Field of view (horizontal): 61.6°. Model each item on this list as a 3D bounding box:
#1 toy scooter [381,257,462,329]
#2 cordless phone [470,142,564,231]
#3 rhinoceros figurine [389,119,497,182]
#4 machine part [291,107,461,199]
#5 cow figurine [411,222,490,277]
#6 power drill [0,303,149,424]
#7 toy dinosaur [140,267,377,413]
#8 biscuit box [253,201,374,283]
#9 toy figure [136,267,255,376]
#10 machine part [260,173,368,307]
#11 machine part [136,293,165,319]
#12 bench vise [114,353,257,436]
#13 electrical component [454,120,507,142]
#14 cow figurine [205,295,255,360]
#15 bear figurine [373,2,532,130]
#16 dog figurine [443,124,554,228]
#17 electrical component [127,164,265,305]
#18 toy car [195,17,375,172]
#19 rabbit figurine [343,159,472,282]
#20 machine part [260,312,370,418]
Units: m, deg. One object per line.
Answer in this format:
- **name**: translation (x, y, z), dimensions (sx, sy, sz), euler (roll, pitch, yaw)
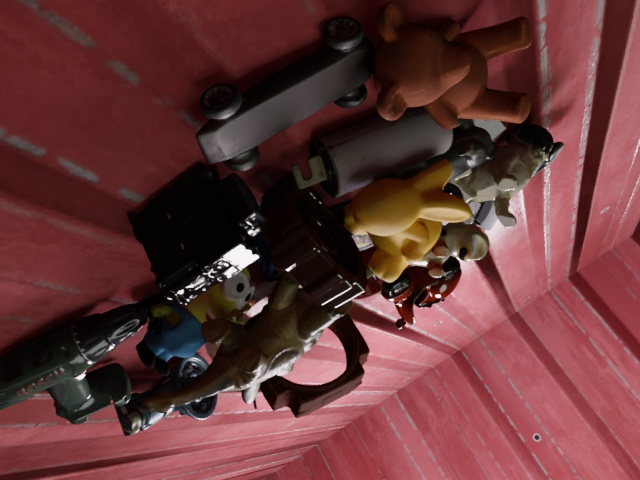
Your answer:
- **toy scooter**: translation (0.195, 0.104, 1.044), dimensions (0.184, 0.075, 0.135), euler (-16, 123, -26)
- **cordless phone**: translation (0.365, -0.112, 1.008), dimensions (0.184, 0.089, 0.146), euler (-30, 155, -15)
- **rhinoceros figurine**: translation (0.159, -0.104, 0.783), dimensions (0.190, 0.073, 0.112), euler (-33, 152, 29)
- **machine part**: translation (0.077, -0.117, 0.674), dimensions (0.243, 0.079, 0.079), euler (-25, 154, -18)
- **cow figurine**: translation (0.194, 0.000, 0.934), dimensions (0.195, 0.127, 0.085), euler (7, 127, 7)
- **power drill**: translation (-0.331, 0.182, 0.754), dimensions (0.232, 0.086, 0.207), euler (-23, 157, -15)
- **toy dinosaur**: translation (-0.043, 0.121, 0.781), dimensions (0.471, 0.105, 0.198), euler (-27, 158, -35)
- **biscuit box**: translation (-0.002, -0.002, 0.809), dimensions (0.203, 0.063, 0.059), euler (-20, 151, -25)
- **toy figure**: translation (-0.169, 0.092, 0.723), dimensions (0.180, 0.089, 0.082), euler (-43, 166, -13)
- **machine part**: translation (-0.010, 0.001, 0.677), dimensions (0.056, 0.179, 0.179), euler (-36, 155, 17)
- **machine part**: translation (-0.224, 0.117, 0.807), dimensions (0.084, 0.039, 0.138), euler (-22, 156, -3)
- **bench vise**: translation (-0.229, 0.261, 0.939), dimensions (0.241, 0.129, 0.223), euler (-21, 166, 18)
- **electrical component**: translation (0.237, -0.170, 0.802), dimensions (0.078, 0.045, 0.102), euler (28, 118, -30)
- **cow figurine**: translation (-0.145, 0.124, 0.861), dimensions (0.068, 0.098, 0.167), euler (-3, 126, -31)
- **bear figurine**: translation (0.139, -0.180, 0.557), dimensions (0.132, 0.120, 0.196), euler (3, -172, 28)
- **dog figurine**: translation (0.284, -0.127, 0.898), dimensions (0.190, 0.173, 0.121), euler (-53, 154, -36)
- **electrical component**: translation (-0.129, -0.012, 0.587), dimensions (0.134, 0.115, 0.058), euler (-35, 158, 5)
- **toy car**: translation (-0.033, -0.143, 0.530), dimensions (0.202, 0.053, 0.089), euler (-32, 151, -10)
- **rabbit figurine**: translation (0.102, -0.028, 0.671), dimensions (0.162, 0.122, 0.173), euler (-22, 160, 18)
- **machine part**: translation (-0.027, 0.201, 0.987), dimensions (0.201, 0.202, 0.087), euler (-20, 148, -24)
